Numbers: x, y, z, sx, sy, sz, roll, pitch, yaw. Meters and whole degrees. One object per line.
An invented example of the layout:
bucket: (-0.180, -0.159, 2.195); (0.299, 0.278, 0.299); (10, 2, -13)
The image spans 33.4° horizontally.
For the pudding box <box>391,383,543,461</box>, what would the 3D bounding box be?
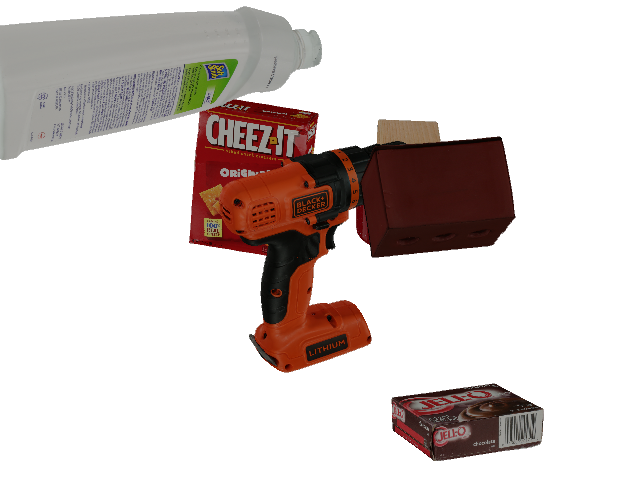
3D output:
pudding box: (0.133, 0.164, 0.976); (0.113, 0.039, 0.090); (-3, 9, -20)

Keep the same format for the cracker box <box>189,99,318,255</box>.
cracker box: (-0.100, -0.089, 1.558); (0.164, 0.214, 0.072); (10, 22, 7)

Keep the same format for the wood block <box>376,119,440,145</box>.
wood block: (0.124, -0.090, 1.500); (0.091, 0.090, 0.206); (3, 29, 0)

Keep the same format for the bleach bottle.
bleach bottle: (-0.120, -0.125, 0.797); (0.250, 0.068, 0.103); (-11, -25, -23)

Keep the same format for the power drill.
power drill: (0.005, 0.011, 0.922); (0.184, 0.188, 0.057); (-15, 31, -22)

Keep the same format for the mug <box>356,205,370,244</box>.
mug: (0.090, -0.045, 1.120); (0.117, 0.081, 0.093); (-11, 33, -18)

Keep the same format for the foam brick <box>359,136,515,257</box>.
foam brick: (0.067, -0.025, 0.625); (0.078, 0.051, 0.053); (-6, -20, -10)
